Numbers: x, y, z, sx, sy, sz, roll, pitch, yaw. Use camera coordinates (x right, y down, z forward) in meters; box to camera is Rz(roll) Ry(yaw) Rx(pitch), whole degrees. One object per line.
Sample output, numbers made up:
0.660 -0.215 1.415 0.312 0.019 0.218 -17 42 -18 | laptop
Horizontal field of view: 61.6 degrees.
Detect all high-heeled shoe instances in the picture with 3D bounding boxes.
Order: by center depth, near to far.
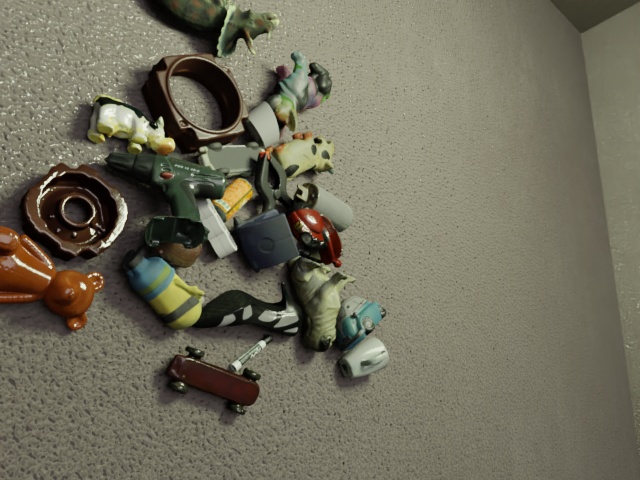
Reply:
-0.150 0.179 1.154 0.249 0.086 0.145 -18 118 -26 | high-heeled shoe

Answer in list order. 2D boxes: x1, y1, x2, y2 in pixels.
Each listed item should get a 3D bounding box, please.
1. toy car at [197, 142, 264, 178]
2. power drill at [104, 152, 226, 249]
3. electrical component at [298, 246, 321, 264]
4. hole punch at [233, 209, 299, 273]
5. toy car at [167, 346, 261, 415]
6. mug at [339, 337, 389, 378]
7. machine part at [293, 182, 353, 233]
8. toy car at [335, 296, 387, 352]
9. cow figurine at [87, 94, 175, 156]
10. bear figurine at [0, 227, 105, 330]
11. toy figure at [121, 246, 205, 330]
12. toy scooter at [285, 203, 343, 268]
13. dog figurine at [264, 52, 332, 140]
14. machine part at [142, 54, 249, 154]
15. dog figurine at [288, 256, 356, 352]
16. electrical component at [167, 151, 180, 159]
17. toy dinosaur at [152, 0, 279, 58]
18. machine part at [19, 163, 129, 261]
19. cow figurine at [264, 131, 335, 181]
-0.196 -0.180 1.224 0.201 0.056 0.073 -14 85 -50 | toy car
-0.292 -0.080 1.016 0.232 0.086 0.207 6 38 -22 | power drill
-0.007 0.014 1.333 0.102 0.045 0.078 27 57 -32 | electrical component
-0.116 0.001 1.185 0.116 0.092 0.142 -27 113 -20 | hole punch
-0.208 0.275 1.059 0.202 0.053 0.089 29 78 -29 | toy car
0.109 0.293 1.297 0.107 0.110 0.080 -20 93 -30 | mug
0.011 -0.078 1.329 0.243 0.079 0.079 28 56 -54 | machine part
0.086 0.190 1.315 0.103 0.109 0.161 47 39 4 | toy car
-0.376 -0.230 1.089 0.167 0.068 0.098 14 60 -38 | cow figurine
-0.455 0.071 0.872 0.195 0.132 0.120 32 74 -23 | bear figurine
-0.302 0.095 1.025 0.180 0.082 0.089 47 69 -27 | toy figure
-0.003 -0.004 1.227 0.183 0.075 0.135 28 34 -52 | toy scooter
-0.059 -0.351 1.382 0.191 0.108 0.219 22 66 -37 | dog figurine
-0.271 -0.305 1.192 0.201 0.087 0.201 -23 92 -44 | machine part
-0.024 0.147 1.251 0.121 0.173 0.190 27 86 -60 | dog figurine
-0.293 -0.138 1.138 0.075 0.048 0.119 -1 77 -42 | electrical component
-0.302 -0.555 1.242 0.404 0.131 0.192 15 65 -30 | toy dinosaur
-0.443 -0.049 0.971 0.179 0.056 0.179 17 64 -37 | machine part
-0.038 -0.205 1.352 0.195 0.086 0.127 -31 116 -34 | cow figurine
